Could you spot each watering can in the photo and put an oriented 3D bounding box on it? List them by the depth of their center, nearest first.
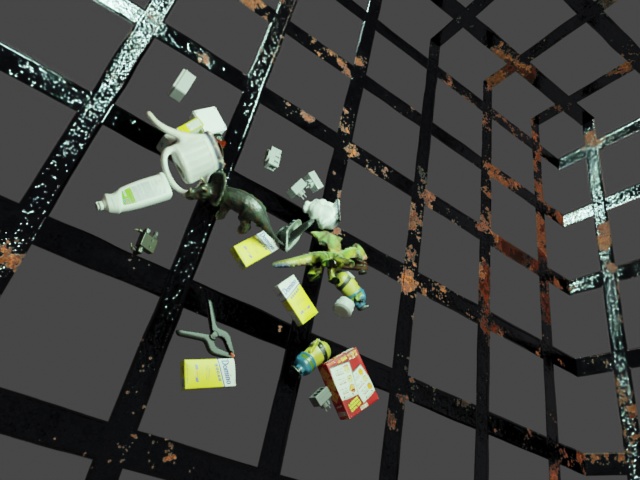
[{"bbox_3d":[-0.471,-0.326,1.843,0.227,0.105,0.340,-30,124,-25],"label":"watering can"}]

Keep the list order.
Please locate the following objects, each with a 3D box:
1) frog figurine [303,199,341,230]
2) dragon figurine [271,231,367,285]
[{"bbox_3d":[0.007,-0.110,2.195,0.159,0.121,0.139,-1,74,1],"label":"frog figurine"},{"bbox_3d":[0.006,0.050,2.096,0.410,0.119,0.248,10,36,-13],"label":"dragon figurine"}]
